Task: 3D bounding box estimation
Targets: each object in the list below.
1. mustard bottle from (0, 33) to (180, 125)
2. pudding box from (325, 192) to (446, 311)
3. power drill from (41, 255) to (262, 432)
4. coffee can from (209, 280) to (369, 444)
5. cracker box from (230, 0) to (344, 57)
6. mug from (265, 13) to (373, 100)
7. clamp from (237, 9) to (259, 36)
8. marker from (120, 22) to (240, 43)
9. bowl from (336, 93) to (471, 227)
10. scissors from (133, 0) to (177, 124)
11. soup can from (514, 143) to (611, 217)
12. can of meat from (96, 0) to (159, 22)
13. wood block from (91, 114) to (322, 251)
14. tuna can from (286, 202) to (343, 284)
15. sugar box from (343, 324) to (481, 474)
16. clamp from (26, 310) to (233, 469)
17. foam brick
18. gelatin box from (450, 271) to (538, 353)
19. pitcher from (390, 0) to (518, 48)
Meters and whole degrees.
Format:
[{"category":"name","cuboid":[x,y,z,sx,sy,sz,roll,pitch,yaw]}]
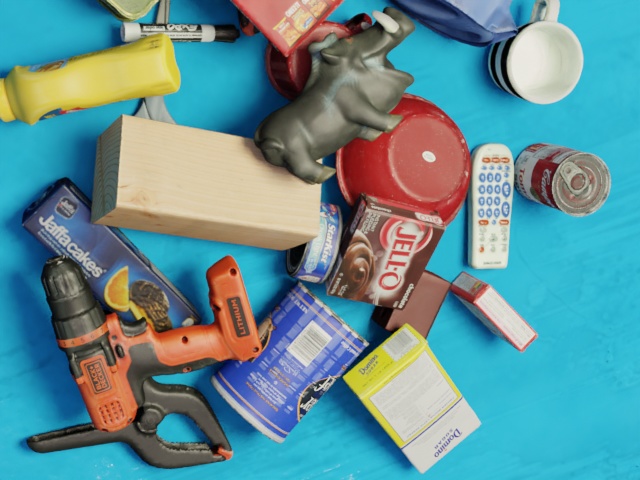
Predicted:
[{"category":"mustard bottle","cuboid":[-0.232,-0.149,1.014,0.191,0.096,0.058,-12,104,0]},{"category":"pudding box","cuboid":[0.064,0.013,1.092,0.090,0.039,0.114,13,123,-18]},{"category":"power drill","cuboid":[-0.162,0.079,1.042,0.187,0.057,0.184,-18,109,-8]},{"category":"coffee can","cuboid":[-0.032,0.128,1.124,0.102,0.103,0.140,42,88,-19]},{"category":"cracker box","cuboid":[-0.050,-0.302,0.976,0.164,0.072,0.213,-45,107,3]},{"category":"mug","cuboid":[0.007,-0.188,1.080,0.117,0.081,0.093,-39,108,-4]},{"category":"clamp","cuboid":[-0.044,-0.290,1.070,0.120,0.039,0.171,35,90,-5]},{"category":"marker","cuboid":[-0.137,-0.206,1.061,0.120,0.020,0.020,-5,103,-25]},{"category":"bowl","cuboid":[0.100,-0.081,1.117,0.161,0.055,0.162,3,83,-23]},{"category":"scissors","cuboid":[-0.152,-0.142,1.083,0.096,0.016,0.202,21,95,-19]},{"category":"soup can","cuboid":[0.261,-0.068,1.161,0.068,0.102,0.068,-3,102,-15]},{"category":"can of meat","cuboid":[-0.198,-0.254,1.011,0.102,0.084,0.057,41,90,-19]},{"category":"wood block","cuboid":[-0.110,-0.052,1.046,0.205,0.090,0.091,8,77,-26]},{"category":"tuna can","cuboid":[-0.007,0.001,1.114,0.033,0.086,0.086,13,98,-16]},{"category":"sugar box","cuboid":[0.103,0.177,1.169,0.093,0.048,0.176,-39,135,-4]},{"category":"clamp","cuboid":[-0.192,0.192,1.130,0.209,0.036,0.164,35,91,-18]},{"category":"foam brick","cuboid":[0.099,0.067,1.174,0.051,0.053,0.078,23,94,-19]},{"category":"gelatin box","cuboid":[0.193,0.079,1.189,0.089,0.073,0.030,44,87,-18]},{"category":"pitcher","cuboid":[0.161,-0.333,1.076,0.149,0.145,0.243,29,89,-31]}]
